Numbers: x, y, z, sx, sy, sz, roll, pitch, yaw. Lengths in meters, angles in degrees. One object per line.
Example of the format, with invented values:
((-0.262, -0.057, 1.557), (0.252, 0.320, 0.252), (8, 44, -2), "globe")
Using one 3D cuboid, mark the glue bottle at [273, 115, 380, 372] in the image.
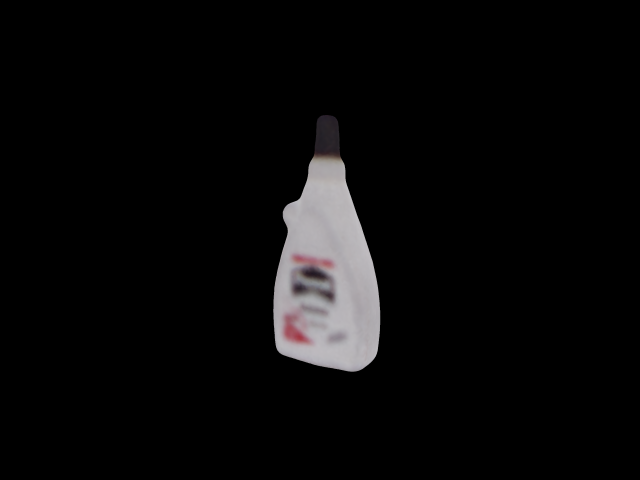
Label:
((0.004, 0.001, 0.400), (0.078, 0.173, 0.037), (6, 13, 27), "glue bottle")
